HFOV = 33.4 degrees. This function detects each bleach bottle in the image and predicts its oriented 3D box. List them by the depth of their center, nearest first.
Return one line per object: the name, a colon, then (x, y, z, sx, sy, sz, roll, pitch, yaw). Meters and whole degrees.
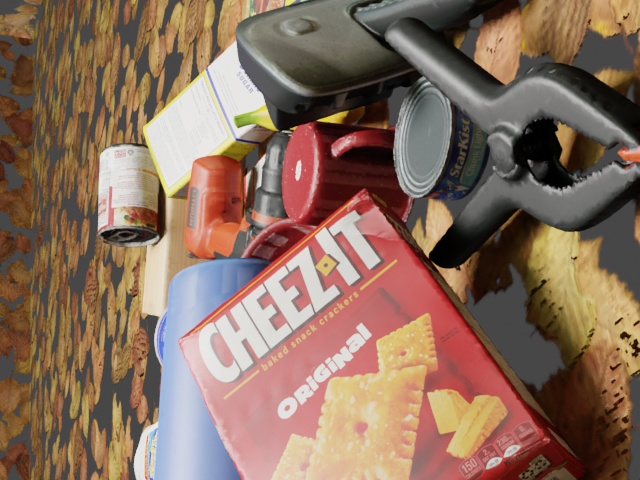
bleach bottle: (-0.153, 0.238, 1.131, 0.251, 0.068, 0.102, 144, 129, -63)

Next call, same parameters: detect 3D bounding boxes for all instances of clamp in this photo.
clamp: (0.116, -0.044, 0.618, 0.210, 0.036, 0.164, 19, 125, 54)

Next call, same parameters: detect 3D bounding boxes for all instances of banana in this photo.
banana: (-0.004, -0.112, 0.936, 0.198, 0.069, 0.037, 2, 118, 61)

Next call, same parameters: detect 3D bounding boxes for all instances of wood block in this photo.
wood block: (-0.145, -0.014, 1.234, 0.090, 0.090, 0.206, 178, 97, -68)

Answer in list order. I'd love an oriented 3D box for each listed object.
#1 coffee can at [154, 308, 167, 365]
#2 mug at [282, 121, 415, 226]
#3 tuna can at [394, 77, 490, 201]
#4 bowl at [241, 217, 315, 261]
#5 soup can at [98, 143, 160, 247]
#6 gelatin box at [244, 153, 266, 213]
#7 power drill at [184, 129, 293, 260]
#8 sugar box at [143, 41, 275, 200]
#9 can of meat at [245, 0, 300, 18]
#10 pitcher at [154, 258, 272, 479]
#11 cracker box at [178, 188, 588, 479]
coffee can: (-0.102, 0.109, 1.083, 0.140, 0.102, 0.103, -174, 89, -68)
mug: (0.025, -0.053, 0.825, 0.117, 0.081, 0.093, 138, 132, -61)
tuna can: (0.085, -0.070, 0.742, 0.086, 0.033, 0.086, -175, 90, -69)
bowl: (-0.010, 0.063, 0.887, 0.162, 0.055, 0.162, -9, 78, 48)
soup can: (-0.214, -0.050, 1.198, 0.069, 0.068, 0.102, 140, 131, -61)
gelatin box: (-0.048, -0.045, 1.076, 0.089, 0.030, 0.073, 141, 130, -58)
power drill: (-0.068, -0.026, 1.009, 0.188, 0.057, 0.184, 32, 117, 59)
sugar box: (-0.105, -0.126, 1.111, 0.176, 0.048, 0.093, -34, 68, 30)
can of meat: (-0.020, -0.215, 0.965, 0.084, 0.057, 0.102, 5, 88, 46)
pitcher: (-0.053, 0.138, 0.778, 0.145, 0.149, 0.243, 58, -152, -66)
cracker box: (0.026, 0.096, 0.637, 0.164, 0.072, 0.214, -39, 51, 7)
